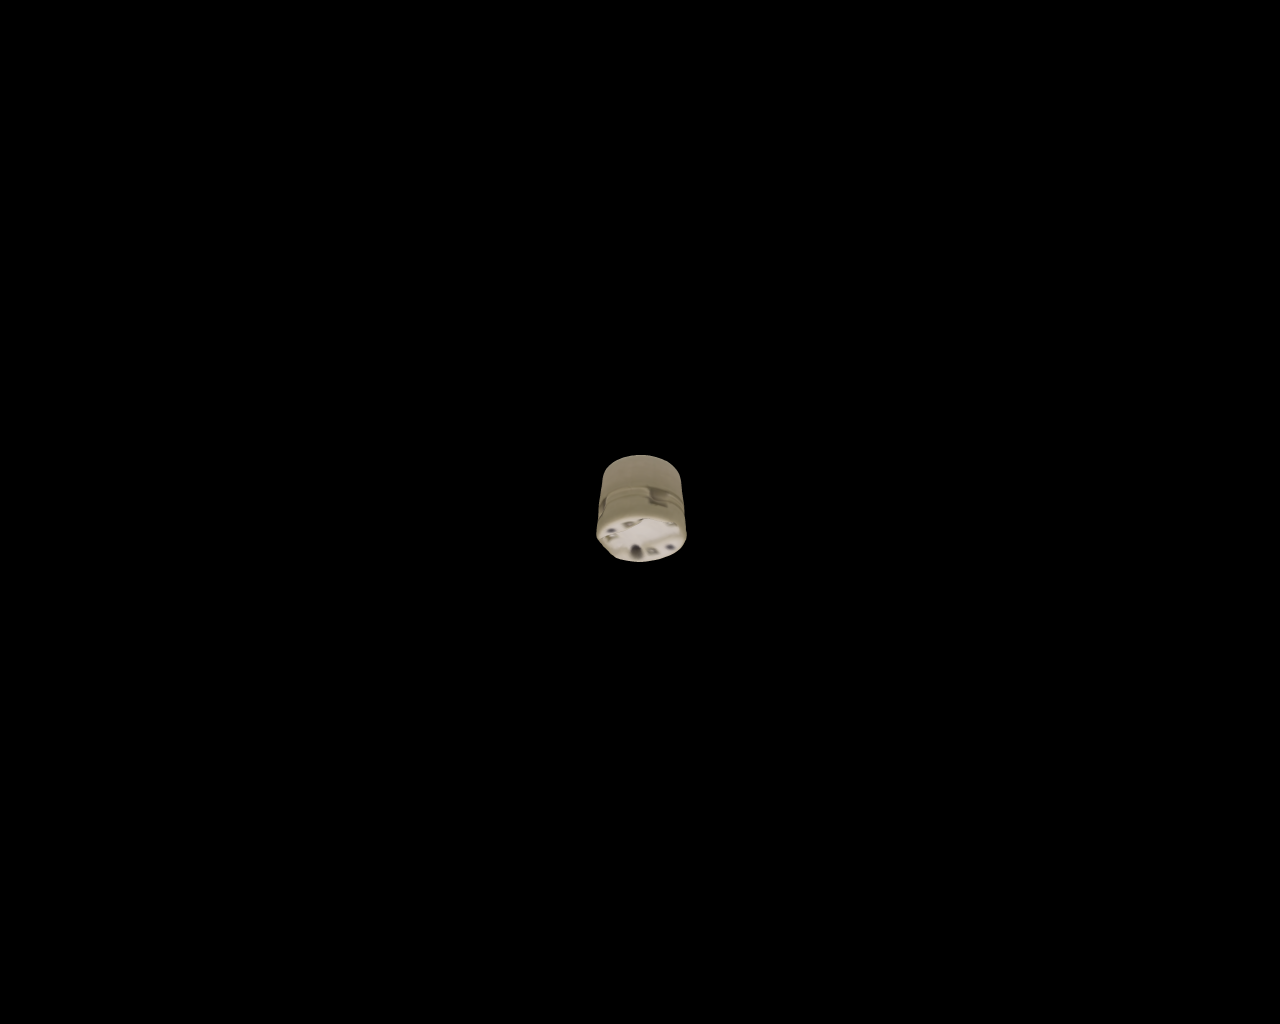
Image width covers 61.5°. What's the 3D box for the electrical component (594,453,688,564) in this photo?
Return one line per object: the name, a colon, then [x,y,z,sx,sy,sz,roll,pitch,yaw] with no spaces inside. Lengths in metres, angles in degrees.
electrical component: [0.001,-0.003,0.650,0.055,0.047,0.055,0,-34,0]
